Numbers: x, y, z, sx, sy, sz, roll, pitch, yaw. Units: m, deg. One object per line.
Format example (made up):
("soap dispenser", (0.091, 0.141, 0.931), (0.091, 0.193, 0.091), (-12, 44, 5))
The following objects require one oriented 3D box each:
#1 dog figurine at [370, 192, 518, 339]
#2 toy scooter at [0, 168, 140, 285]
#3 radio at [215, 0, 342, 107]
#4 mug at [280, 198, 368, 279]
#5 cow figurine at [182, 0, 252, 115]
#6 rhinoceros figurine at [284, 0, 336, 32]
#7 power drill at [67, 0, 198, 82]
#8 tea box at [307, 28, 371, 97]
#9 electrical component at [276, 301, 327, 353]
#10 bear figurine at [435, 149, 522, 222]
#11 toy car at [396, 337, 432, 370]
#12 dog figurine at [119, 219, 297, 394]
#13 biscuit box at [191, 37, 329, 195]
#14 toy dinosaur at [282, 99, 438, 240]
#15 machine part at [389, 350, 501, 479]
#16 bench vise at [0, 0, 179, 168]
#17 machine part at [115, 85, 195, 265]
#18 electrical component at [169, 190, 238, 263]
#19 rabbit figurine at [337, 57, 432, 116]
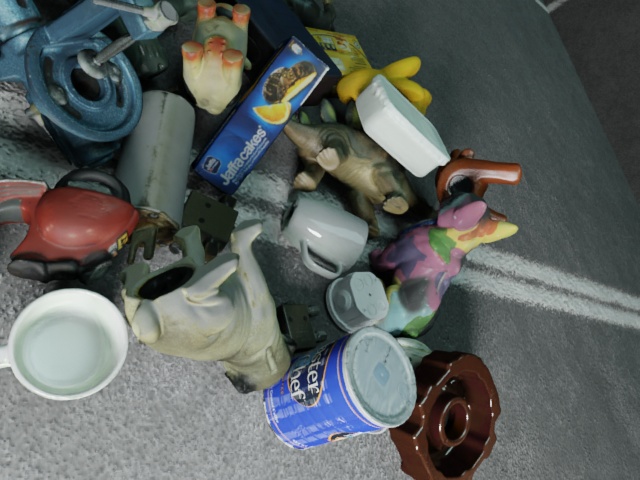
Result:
("dog figurine", (0.175, 0.031, 0.778), (0.108, 0.219, 0.191), (30, 46, -25))
("toy scooter", (-0.252, 0.001, 0.456), (0.184, 0.075, 0.135), (5, 57, -18))
("radio", (-0.082, -0.309, 0.824), (0.229, 0.073, 0.131), (52, 36, 10))
("mug", (-0.002, -0.002, 0.736), (0.107, 0.081, 0.109), (28, 53, -16))
("cow figurine", (-0.130, -0.240, 0.699), (0.085, 0.127, 0.195), (8, 50, -10))
("rhinoceros figurine", (-0.056, -0.417, 0.957), (0.190, 0.073, 0.112), (25, 60, -35))
("power drill", (-0.235, -0.325, 0.662), (0.231, 0.086, 0.207), (65, 24, -23))
("tea box", (0.013, -0.312, 0.954), (0.169, 0.068, 0.098), (-13, 76, -50))
("electrical component", (-0.032, 0.107, 0.669), (0.094, 0.021, 0.063), (3, 63, -44))
("bear figurine", (0.257, -0.089, 0.911), (0.132, 0.120, 0.196), (17, 12, 13))
("toy car", (0.168, 0.198, 0.786), (0.201, 0.056, 0.073), (25, 49, -32))
("dog figurine", (-0.095, 0.097, 0.514), (0.172, 0.121, 0.190), (-43, 125, -47))
("biscuit box", (-0.077, -0.151, 0.665), (0.059, 0.202, 0.063), (36, 2, -22))
("toy dinosaur", (0.080, -0.110, 0.865), (0.470, 0.105, 0.199), (34, 39, -38))
("machine part", (0.166, 0.234, 0.708), (0.179, 0.056, 0.179), (-2, 93, -38))
("bench vise", (-0.232, -0.187, 0.506), (0.129, 0.241, 0.223), (-33, 106, -54))
("machine part", (-0.184, -0.080, 0.595), (0.079, 0.079, 0.243), (22, 51, -35))
("electrical component", (-0.131, -0.012, 0.630), (0.078, 0.045, 0.102), (20, 50, -19))
("rabbit figurine", (0.110, -0.243, 0.936), (0.173, 0.162, 0.122), (17, 63, -43))
